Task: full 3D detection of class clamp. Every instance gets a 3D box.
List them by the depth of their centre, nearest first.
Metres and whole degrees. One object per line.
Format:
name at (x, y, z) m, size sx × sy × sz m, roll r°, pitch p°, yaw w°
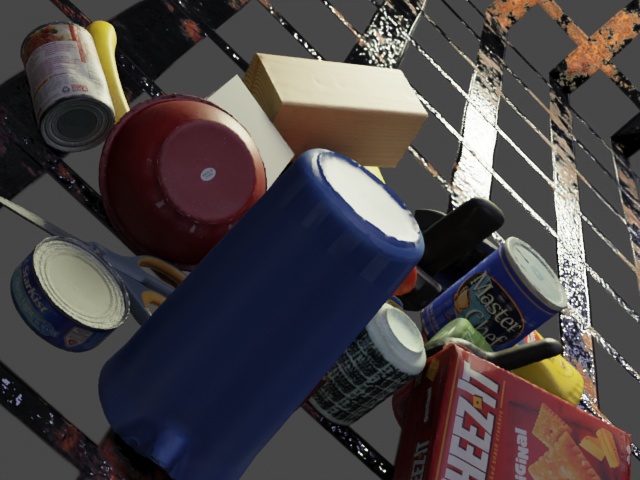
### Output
clamp at (0.170, 0.138, 1.125) m, size 0.171 × 0.120 × 0.039 m, roll 20°, pitch 11°, yaw -2°

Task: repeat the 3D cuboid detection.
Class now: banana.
banana at (-0.213, -0.162, 1.054) m, size 0.069 × 0.037 × 0.198 m, roll 65°, pitch 5°, yaw -55°

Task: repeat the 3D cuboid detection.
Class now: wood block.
wood block at (0.010, -0.150, 1.259) m, size 0.205 × 0.091 × 0.090 m, roll 0°, pitch 48°, yaw -34°

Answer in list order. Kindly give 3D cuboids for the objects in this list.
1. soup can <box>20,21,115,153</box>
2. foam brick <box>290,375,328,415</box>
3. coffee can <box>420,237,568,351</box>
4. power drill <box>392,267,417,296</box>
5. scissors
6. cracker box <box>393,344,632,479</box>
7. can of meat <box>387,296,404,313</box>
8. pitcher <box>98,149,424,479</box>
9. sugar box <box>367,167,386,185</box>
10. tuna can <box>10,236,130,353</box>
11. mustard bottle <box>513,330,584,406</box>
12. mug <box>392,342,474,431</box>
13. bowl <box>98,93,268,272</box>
soup can at (-0.225, -0.137, 0.952) m, size 0.068 × 0.069 × 0.102 m, roll 22°, pitch 36°, yaw -45°
foam brick at (-0.038, 0.102, 0.927) m, size 0.052 × 0.051 × 0.078 m, roll 22°, pitch 35°, yaw -43°
coffee can at (0.203, 0.079, 1.252) m, size 0.102 × 0.140 × 0.103 m, roll 37°, pitch 26°, yaw -22°
power drill at (-0.007, 0.001, 1.021) m, size 0.187 × 0.184 × 0.057 m, roll -93°, pitch 178°, yaw -58°
scissors at (-0.173, 0.029, 0.856) m, size 0.201 × 0.016 × 0.096 m, roll 24°, pitch 34°, yaw -42°
cracker box at (0.177, 0.212, 0.956) m, size 0.213 × 0.072 × 0.164 m, roll 28°, pitch 52°, yaw -16°
can of meat at (0.045, 0.082, 1.089) m, size 0.102 × 0.057 × 0.084 m, roll 38°, pitch 24°, yaw -24°
pitcher at (-0.039, 0.051, 0.769) m, size 0.144 × 0.243 × 0.149 m, roll 16°, pitch 33°, yaw -47°
sugar box at (0.037, -0.079, 1.327) m, size 0.093 × 0.048 × 0.176 m, roll 20°, pitch 35°, yaw -43°
tuna can at (-0.186, 0.041, 0.794) m, size 0.086 × 0.034 × 0.086 m, roll 38°, pitch 26°, yaw -23°
mustard bottle at (0.250, 0.134, 1.349) m, size 0.191 × 0.058 × 0.096 m, roll 45°, pitch 26°, yaw -6°
mug at (0.120, 0.162, 1.063) m, size 0.117 × 0.082 × 0.093 m, roll 11°, pitch 43°, yaw -53°
bowl at (-0.108, -0.055, 0.932) m, size 0.161 × 0.055 × 0.162 m, roll 4°, pitch 81°, yaw -28°
